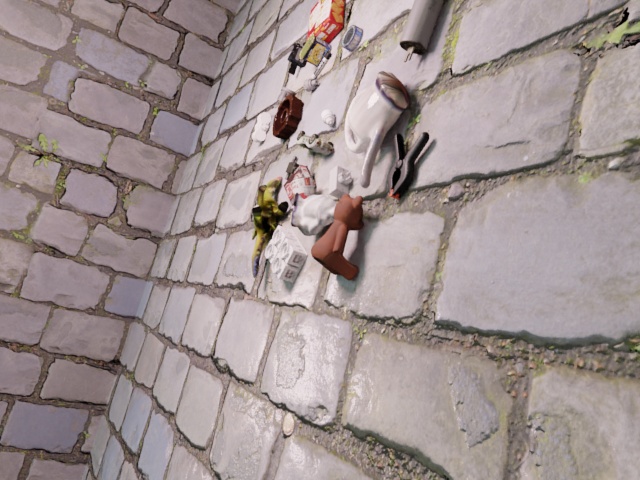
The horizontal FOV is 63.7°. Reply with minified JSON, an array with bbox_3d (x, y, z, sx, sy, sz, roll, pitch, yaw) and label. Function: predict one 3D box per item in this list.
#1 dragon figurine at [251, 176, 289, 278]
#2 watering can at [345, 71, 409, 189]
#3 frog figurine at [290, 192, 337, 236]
[{"bbox_3d":[-0.205,-0.054,1.868,0.240,0.122,0.415,141,145,-72],"label":"dragon figurine"},{"bbox_3d":[0.148,-0.307,1.361,0.220,0.103,0.356,-48,34,34],"label":"watering can"},{"bbox_3d":[0.005,-0.075,1.493,0.159,0.120,0.140,-1,38,20],"label":"frog figurine"}]
